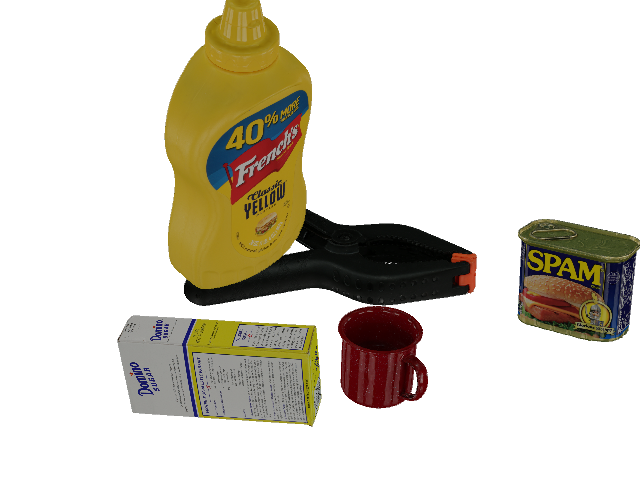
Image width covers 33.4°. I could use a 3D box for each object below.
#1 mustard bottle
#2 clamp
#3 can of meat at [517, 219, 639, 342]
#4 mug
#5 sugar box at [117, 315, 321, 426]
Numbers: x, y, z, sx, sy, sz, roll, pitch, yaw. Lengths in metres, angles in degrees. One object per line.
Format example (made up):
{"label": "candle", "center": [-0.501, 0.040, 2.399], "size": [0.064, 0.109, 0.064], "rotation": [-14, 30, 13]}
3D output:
{"label": "mustard bottle", "center": [-0.047, -0.061, 0.632], "size": [0.096, 0.192, 0.058], "rotation": [-31, 56, -30]}
{"label": "clamp", "center": [0.016, 0.008, 0.827], "size": [0.210, 0.036, 0.164], "rotation": [3, 29, 10]}
{"label": "can of meat", "center": [0.223, 0.035, 0.936], "size": [0.102, 0.084, 0.057], "rotation": [14, 27, 34]}
{"label": "mug", "center": [0.073, 0.136, 1.178], "size": [0.093, 0.081, 0.117], "rotation": [-24, 38, -39]}
{"label": "sugar box", "center": [-0.090, 0.118, 0.978], "size": [0.176, 0.093, 0.048], "rotation": [5, 36, 11]}
